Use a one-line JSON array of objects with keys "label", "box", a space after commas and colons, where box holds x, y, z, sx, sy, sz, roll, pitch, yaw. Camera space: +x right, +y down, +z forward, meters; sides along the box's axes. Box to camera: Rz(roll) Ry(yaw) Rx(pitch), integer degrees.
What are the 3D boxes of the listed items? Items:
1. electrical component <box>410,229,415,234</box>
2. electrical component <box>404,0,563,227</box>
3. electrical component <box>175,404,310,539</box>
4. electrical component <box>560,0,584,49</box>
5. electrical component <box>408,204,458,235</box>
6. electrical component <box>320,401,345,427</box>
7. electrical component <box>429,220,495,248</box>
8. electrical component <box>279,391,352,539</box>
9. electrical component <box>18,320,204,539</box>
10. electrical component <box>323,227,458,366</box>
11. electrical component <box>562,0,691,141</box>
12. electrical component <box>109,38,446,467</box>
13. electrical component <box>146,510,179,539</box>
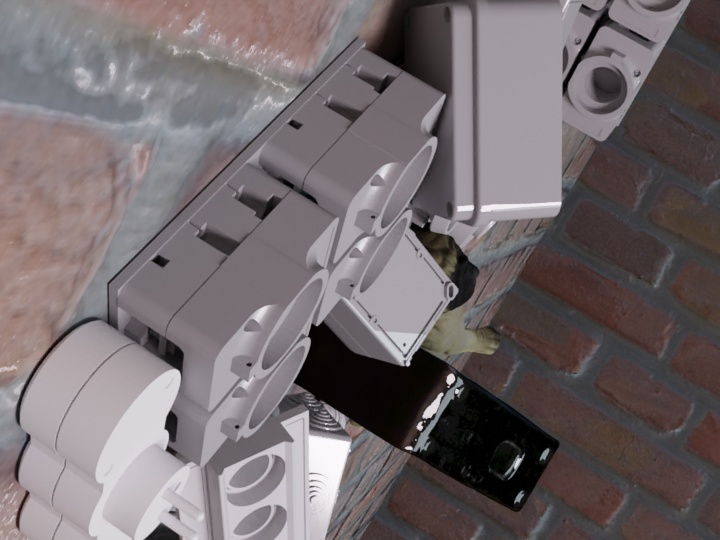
[{"label": "electrical component", "box": [0.000, 0.000, 0.721, 0.077, 0.044, 0.079, -58, 170, -2]}, {"label": "electrical component", "box": [0.062, -0.083, 0.556, 0.078, 0.057, 0.113, -148, -126, -70]}, {"label": "electrical component", "box": [-0.071, 0.126, 0.606, 0.079, 0.063, 0.121, -21, 134, -26]}, {"label": "electrical component", "box": [0.112, -0.166, 0.719, 0.096, 0.061, 0.062, -63, 169, 23]}, {"label": "electrical component", "box": [0.048, -0.061, 0.736, 0.078, 0.057, 0.058, -54, 169, -22]}, {"label": "electrical component", "box": [-0.032, 0.135, 0.985, 0.035, 0.035, 0.061, -55, 167, -15]}, {"label": "electrical component", "box": [0.103, -0.066, 1.019, 0.099, 0.064, 0.099, -45, 175, -5]}, {"label": "electrical component", "box": [-0.048, 0.133, 0.713, 0.100, 0.048, 0.099, -149, -107, -70]}, {"label": "electrical component", "box": [-0.096, 0.087, 0.447, 0.052, 0.074, 0.138, -49, 166, -41]}, {"label": "electrical component", "box": [0.007, 0.011, 0.648, 0.061, 0.061, 0.096, -55, 126, -20]}, {"label": "electrical component", "box": [0.204, -0.212, 0.885, 0.060, 0.105, 0.186, -45, 163, -53]}, {"label": "electrical component", "box": [-0.033, -0.008, 0.504, 0.186, 0.060, 0.105, -51, 167, -35]}, {"label": "electrical component", "box": [-0.120, 0.183, 0.668, 0.047, 0.055, 0.055, -66, 167, 21]}]
